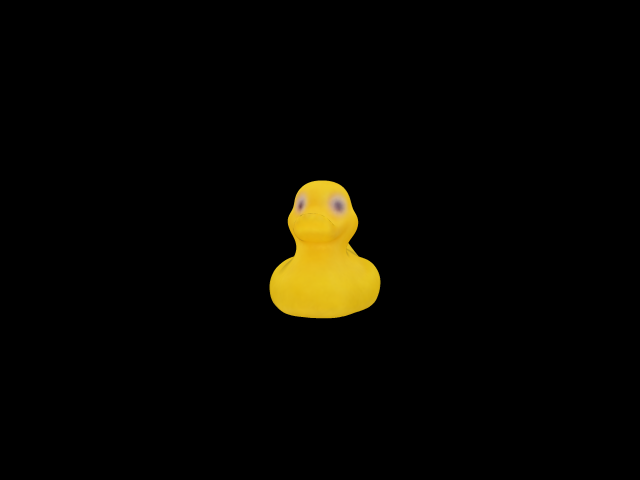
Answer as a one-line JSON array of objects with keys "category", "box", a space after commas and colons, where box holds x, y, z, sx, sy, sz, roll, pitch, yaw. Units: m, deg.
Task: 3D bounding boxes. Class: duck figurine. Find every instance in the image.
[{"category": "duck figurine", "box": [0.004, 0.001, 0.400, 0.077, 0.086, 0.105, 1, 7, 12]}]
